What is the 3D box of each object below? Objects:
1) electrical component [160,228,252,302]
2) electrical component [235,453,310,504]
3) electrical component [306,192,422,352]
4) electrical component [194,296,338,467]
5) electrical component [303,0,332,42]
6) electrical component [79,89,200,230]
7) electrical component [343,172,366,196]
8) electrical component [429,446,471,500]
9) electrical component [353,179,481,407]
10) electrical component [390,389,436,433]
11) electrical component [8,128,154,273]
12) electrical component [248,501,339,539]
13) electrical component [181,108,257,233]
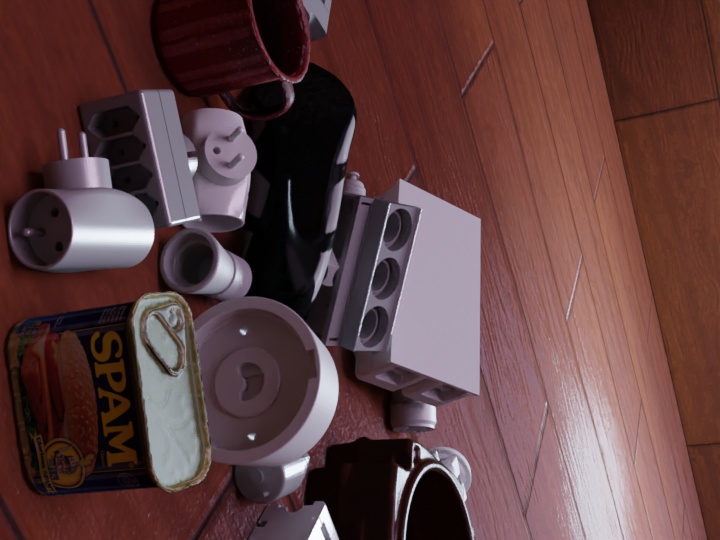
[{"bbox_3d":[-0.101,0.001,0.730,0.065,0.044,0.044,34,51,-67],"label":"electrical component"},{"bbox_3d":[-0.058,0.143,0.777,0.078,0.040,0.040,-1,83,-67],"label":"electrical component"},{"bbox_3d":[0.000,0.000,0.886,0.079,0.063,0.121,6,100,-50],"label":"electrical component"},{"bbox_3d":[-0.066,0.077,0.703,0.060,0.108,0.108,45,41,-64],"label":"electrical component"},{"bbox_3d":[-0.065,-0.231,0.889,0.089,0.050,0.055,53,35,-48],"label":"electrical component"},{"bbox_3d":[-0.128,-0.069,0.680,0.076,0.047,0.083,-23,103,-66],"label":"electrical component"},{"bbox_3d":[-0.009,-0.053,0.970,0.040,0.040,0.078,50,38,-52],"label":"electrical component"},{"bbox_3d":[0.076,0.209,1.053,0.057,0.058,0.078,-42,121,-61],"label":"electrical component"},{"bbox_3d":[0.054,0.024,1.010,0.105,0.060,0.186,23,56,-32],"label":"electrical component"},{"bbox_3d":[0.051,0.127,1.039,0.045,0.045,0.055,34,51,-61],"label":"electrical component"},{"bbox_3d":[-0.158,-0.040,0.605,0.077,0.043,0.079,-2,84,-67],"label":"electrical component"},{"bbox_3d":[-0.050,0.214,0.756,0.089,0.050,0.055,-58,134,-58],"label":"electrical component"},{"bbox_3d":[-0.095,-0.073,0.732,0.043,0.079,0.077,5,73,-26],"label":"electrical component"}]
